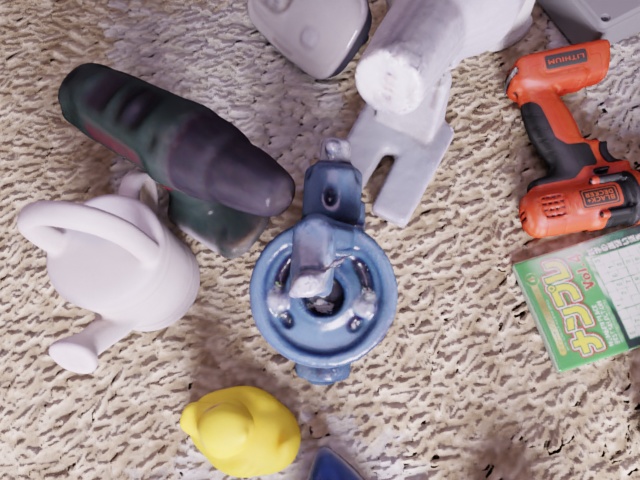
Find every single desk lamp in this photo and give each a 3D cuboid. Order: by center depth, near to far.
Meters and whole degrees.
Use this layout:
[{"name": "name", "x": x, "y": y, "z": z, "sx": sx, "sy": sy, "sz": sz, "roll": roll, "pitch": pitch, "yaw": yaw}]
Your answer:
[{"name": "desk lamp", "x": 0.087, "y": -0.146, "z": 0.509, "sx": 0.117, "sy": 0.213, "sz": 0.203, "roll": 25, "pitch": 75, "yaw": 12}]

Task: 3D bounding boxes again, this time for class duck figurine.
[{"name": "duck figurine", "x": -0.070, "y": 0.162, "z": 0.486, "sx": 0.104, "sy": 0.086, "sz": 0.077, "roll": 15, "pitch": 74, "yaw": 9}]

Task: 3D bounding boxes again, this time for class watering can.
[{"name": "watering can", "x": -0.174, "y": 0.020, "z": 0.482, "sx": 0.101, "sy": 0.194, "sz": 0.173, "roll": -13, "pitch": 71, "yaw": 0}]

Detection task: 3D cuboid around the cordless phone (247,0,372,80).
[{"name": "cordless phone", "x": -0.016, "y": -0.264, "z": 0.569, "sx": 0.094, "sy": 0.185, "sz": 0.147, "roll": -44, "pitch": 74, "yaw": -10}]

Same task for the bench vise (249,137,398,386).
[{"name": "bench vise", "x": -0.007, "y": 0.004, "z": 0.463, "sx": 0.121, "sy": 0.220, "sz": 0.207, "roll": -14, "pitch": 71, "yaw": 0}]

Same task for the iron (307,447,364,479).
[{"name": "iron", "x": 0.031, "y": 0.283, "z": 0.411, "sx": 0.118, "sy": 0.141, "sz": 0.258, "roll": -17, "pitch": 72, "yaw": -2}]

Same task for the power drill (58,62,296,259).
[{"name": "power drill", "x": -0.107, "y": -0.058, "z": 0.496, "sx": 0.229, "sy": 0.208, "sz": 0.076, "roll": 31, "pitch": 77, "yaw": 13}]
